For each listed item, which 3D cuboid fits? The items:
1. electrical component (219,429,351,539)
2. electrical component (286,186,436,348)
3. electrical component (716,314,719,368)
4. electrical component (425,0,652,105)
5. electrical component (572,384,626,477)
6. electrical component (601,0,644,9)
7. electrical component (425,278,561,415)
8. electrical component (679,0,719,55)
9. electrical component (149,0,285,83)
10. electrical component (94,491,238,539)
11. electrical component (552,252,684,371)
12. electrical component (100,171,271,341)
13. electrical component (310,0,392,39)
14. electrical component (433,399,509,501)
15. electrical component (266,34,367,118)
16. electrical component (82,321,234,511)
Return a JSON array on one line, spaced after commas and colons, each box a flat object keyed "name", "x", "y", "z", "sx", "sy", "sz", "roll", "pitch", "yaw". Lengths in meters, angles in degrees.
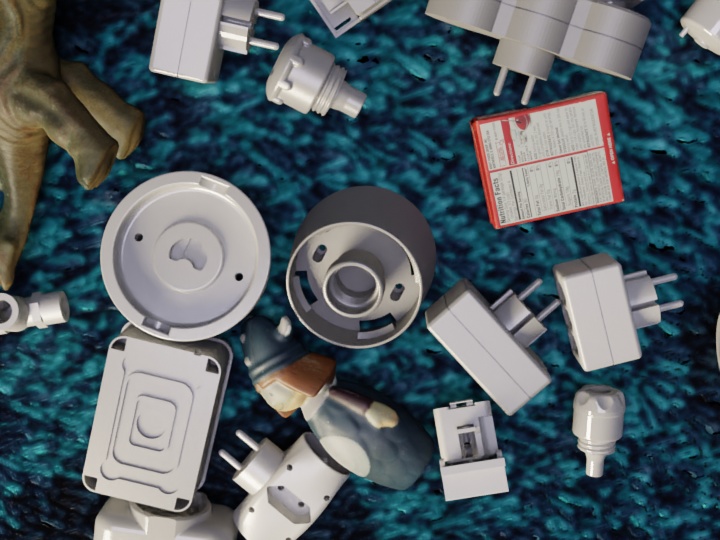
[{"name": "electrical component", "x": -0.061, "y": 0.143, "z": 0.744, "sx": 0.079, "sy": 0.043, "sz": 0.077, "roll": 41, "pitch": 99, "yaw": -5}, {"name": "electrical component", "x": 0.000, "y": 0.000, "z": 0.719, "sx": 0.099, "sy": 0.064, "sz": 0.099, "roll": 3, "pitch": 113, "yaw": 7}, {"name": "electrical component", "x": 0.266, "y": 0.050, "z": 0.695, "sx": 0.056, "sy": 0.089, "sz": 0.050, "roll": -3, "pitch": 100, "yaw": 2}, {"name": "electrical component", "x": 0.107, "y": -0.143, "z": 0.684, "sx": 0.138, "sy": 0.052, "sz": 0.073, "roll": 18, "pitch": 100, "yaw": -2}, {"name": "electrical component", "x": 0.163, "y": 0.111, "z": 0.737, "sx": 0.035, "sy": 0.035, "sz": 0.061, "roll": 1, "pitch": 102, "yaw": 1}, {"name": "electrical component", "x": 0.138, "y": -0.207, "z": 0.667, "sx": 0.095, "sy": 0.054, "sz": 0.059, "roll": 18, "pitch": 91, "yaw": -3}, {"name": "electrical component", "x": 0.099, "y": 0.038, "z": 0.719, "sx": 0.076, "sy": 0.047, "sz": 0.083, "roll": -42, "pitch": 96, "yaw": 8}, {"name": "electrical component", "x": 0.239, "y": -0.172, "z": 0.682, "sx": 0.040, "sy": 0.040, "sz": 0.078, "roll": 37, "pitch": 99, "yaw": -5}, {"name": "electrical component", "x": -0.087, "y": -0.160, "z": 0.689, "sx": 0.076, "sy": 0.047, "sz": 0.083, "roll": 12, "pitch": 100, "yaw": -1}, {"name": "electrical component", "x": -0.135, "y": 0.189, "z": 0.749, "sx": 0.095, "sy": 0.053, "sz": 0.059, "roll": 8, "pitch": 100, "yaw": 0}, {"name": "electrical component", "x": 0.175, "y": 0.022, "z": 0.714, "sx": 0.077, "sy": 0.047, "sz": 0.065, "roll": -15, "pitch": 99, "yaw": 4}, {"name": "electrical component", "x": -0.109, "y": -0.007, "z": 0.707, "sx": 0.108, "sy": 0.060, "sz": 0.108, "roll": 0, "pitch": 86, "yaw": 1}, {"name": "electrical component", "x": -0.018, "y": -0.218, "z": 0.669, "sx": 0.079, "sy": 0.063, "sz": 0.121, "roll": -34, "pitch": 97, "yaw": 7}, {"name": "electrical component", "x": 0.073, "y": 0.121, "z": 0.725, "sx": 0.042, "sy": 0.081, "sz": 0.063, "roll": -8, "pitch": 77, "yaw": 3}, {"name": "electrical component", "x": -0.027, "y": -0.120, "z": 0.697, "sx": 0.062, "sy": 0.048, "sz": 0.048, "roll": 26, "pitch": 100, "yaw": -10}, {"name": "electrical component", "x": -0.136, "y": 0.096, "z": 0.731, "sx": 0.078, "sy": 0.057, "sz": 0.113, "roll": 14, "pitch": 100, "yaw": -1}]
